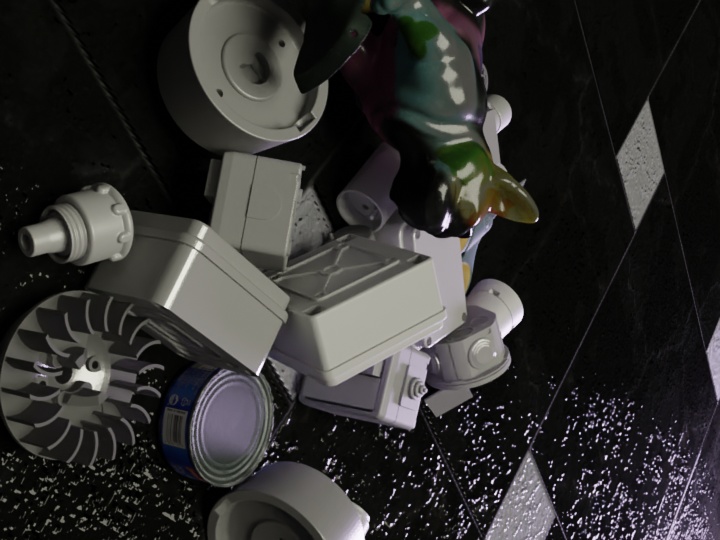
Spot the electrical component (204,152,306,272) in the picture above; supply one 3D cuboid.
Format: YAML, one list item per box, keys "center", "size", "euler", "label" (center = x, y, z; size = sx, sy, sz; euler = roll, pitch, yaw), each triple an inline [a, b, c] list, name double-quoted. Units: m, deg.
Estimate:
- center: [-0.073, -0.037, 0.725]
  size: [0.096, 0.061, 0.061]
  euler: [119, -19, -81]
  label: "electrical component"

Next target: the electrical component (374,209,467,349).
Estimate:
- center: [0.045, 0.004, 0.914]
  size: [0.078, 0.057, 0.113]
  euler: [-29, 118, -49]
  label: "electrical component"

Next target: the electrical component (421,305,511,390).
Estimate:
- center: [0.093, 0.071, 0.974]
  size: [0.080, 0.080, 0.051]
  euler: [-38, 120, -45]
  label: "electrical component"

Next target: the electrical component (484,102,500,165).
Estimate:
- center: [0.076, -0.106, 0.938]
  size: [0.096, 0.061, 0.061]
  euler: [-34, 122, -47]
  label: "electrical component"

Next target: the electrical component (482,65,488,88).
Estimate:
- center: [0.077, -0.162, 0.927]
  size: [0.044, 0.065, 0.044]
  euler: [-12, 105, -53]
  label: "electrical component"

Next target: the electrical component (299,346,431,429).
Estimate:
- center: [0.007, 0.085, 0.838]
  size: [0.061, 0.096, 0.061]
  euler: [27, 73, -52]
  label: "electrical component"

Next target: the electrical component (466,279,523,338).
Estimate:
- center: [0.121, 0.044, 1.030]
  size: [0.047, 0.055, 0.055]
  euler: [-42, 127, -39]
  label: "electrical component"

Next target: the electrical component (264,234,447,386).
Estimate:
- center: [-0.014, 0.025, 0.768]
  size: [0.109, 0.109, 0.056]
  euler: [-26, 115, -28]
  label: "electrical component"

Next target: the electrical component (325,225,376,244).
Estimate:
- center: [0.000, 0.000, 0.865]
  size: [0.040, 0.040, 0.078]
  euler: [-50, 133, -38]
  label: "electrical component"

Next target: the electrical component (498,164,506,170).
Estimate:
- center: [0.111, -0.084, 1.010]
  size: [0.046, 0.040, 0.040]
  euler: [1, 94, -49]
  label: "electrical component"

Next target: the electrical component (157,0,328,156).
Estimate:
- center: [-0.081, -0.126, 0.706]
  size: [0.108, 0.060, 0.108]
  euler: [14, 67, -38]
  label: "electrical component"

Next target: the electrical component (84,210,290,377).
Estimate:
- center: [-0.107, 0.015, 0.685]
  size: [0.113, 0.078, 0.057]
  euler: [45, 62, -48]
  label: "electrical component"

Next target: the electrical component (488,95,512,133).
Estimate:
- center: [0.115, -0.139, 1.007]
  size: [0.065, 0.044, 0.044]
  euler: [-41, 127, -50]
  label: "electrical component"

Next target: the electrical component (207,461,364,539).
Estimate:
- center: [-0.048, 0.189, 0.772]
  size: [0.060, 0.108, 0.108]
  euler: [-38, 125, -54]
  label: "electrical component"

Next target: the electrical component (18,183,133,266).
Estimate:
- center: [-0.167, -0.023, 0.625]
  size: [0.062, 0.048, 0.048]
  euler: [-20, 111, -45]
  label: "electrical component"

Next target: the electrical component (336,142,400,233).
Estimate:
- center: [0.019, -0.072, 0.879]
  size: [0.081, 0.043, 0.043]
  euler: [-53, 134, -36]
  label: "electrical component"

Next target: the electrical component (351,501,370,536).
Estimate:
- center: [-0.022, 0.215, 0.862]
  size: [0.055, 0.045, 0.045]
  euler: [-59, 138, -31]
  label: "electrical component"
